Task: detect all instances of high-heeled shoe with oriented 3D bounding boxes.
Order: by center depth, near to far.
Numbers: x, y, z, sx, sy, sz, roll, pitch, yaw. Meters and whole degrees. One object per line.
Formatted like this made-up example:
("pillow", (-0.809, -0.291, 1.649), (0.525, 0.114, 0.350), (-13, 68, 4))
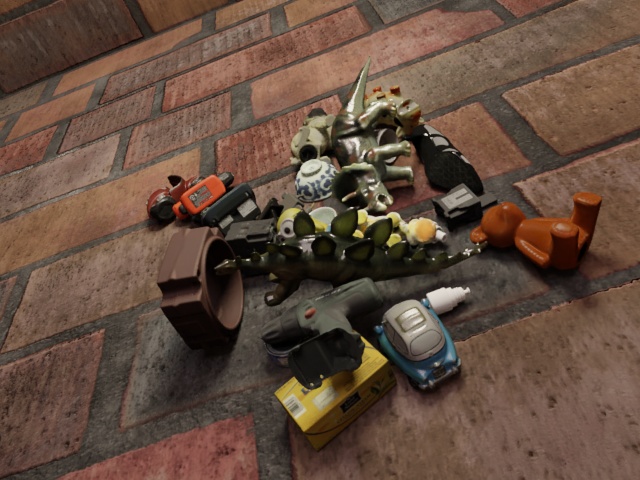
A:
("high-heeled shoe", (0.292, -0.182, 1.210), (0.145, 0.086, 0.249), (-12, 49, -46))

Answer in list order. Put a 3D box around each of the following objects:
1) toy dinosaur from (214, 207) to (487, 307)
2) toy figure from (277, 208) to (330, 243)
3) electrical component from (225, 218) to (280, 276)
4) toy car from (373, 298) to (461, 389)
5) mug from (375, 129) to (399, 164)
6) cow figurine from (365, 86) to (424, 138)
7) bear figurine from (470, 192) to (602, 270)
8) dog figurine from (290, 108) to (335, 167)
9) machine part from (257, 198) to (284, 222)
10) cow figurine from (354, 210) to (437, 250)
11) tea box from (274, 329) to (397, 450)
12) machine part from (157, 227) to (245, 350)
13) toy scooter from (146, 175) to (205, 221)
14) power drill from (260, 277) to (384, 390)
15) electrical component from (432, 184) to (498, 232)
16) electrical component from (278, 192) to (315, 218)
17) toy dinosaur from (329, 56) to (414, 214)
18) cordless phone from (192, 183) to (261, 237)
("toy dinosaur", (0.051, 0.040, 0.957), (0.472, 0.198, 0.105), (0, 49, -8))
("toy figure", (-0.003, 0.000, 1.086), (0.180, 0.082, 0.089), (22, 12, 3))
("electrical component", (-0.139, 0.018, 1.142), (0.134, 0.114, 0.058), (-9, 38, 24))
("toy car", (0.149, 0.153, 0.861), (0.109, 0.102, 0.162), (-28, 38, -3))
("mug", (0.122, -0.217, 1.307), (0.107, 0.080, 0.109), (8, 53, 47))
("cow figurine", (0.187, -0.323, 1.368), (0.085, 0.127, 0.195), (-35, 27, -14))
("bear figurine", (0.366, -0.029, 0.937), (0.120, 0.131, 0.196), (-40, 48, -24))
("dog figurine", (-0.028, -0.269, 1.433), (0.172, 0.121, 0.191), (-27, 26, -8))
("machine part", (-0.109, -0.033, 1.227), (0.084, 0.039, 0.139), (-45, 41, 23))
("cow figurine", (0.149, -0.015, 1.040), (0.168, 0.098, 0.068), (6, 88, 25))
("tea box", (0.026, 0.235, 0.857), (0.170, 0.068, 0.098), (-35, 41, -14))
("machine part", (-0.219, 0.091, 1.034), (0.087, 0.200, 0.201), (-12, 41, 11))
("toy scooter", (-0.404, -0.127, 1.466), (0.184, 0.075, 0.135), (-39, 42, -22))
("power drill", (-0.004, 0.151, 0.862), (0.232, 0.086, 0.207), (-26, 9, 8))
("electrical component", (0.295, -0.073, 1.079), (0.119, 0.047, 0.075), (-24, 40, 3))
("electrical component", (-0.061, -0.073, 1.262), (0.078, 0.045, 0.102), (-58, 40, 4))
("toy dinosaur", (0.090, -0.215, 1.191), (0.192, 0.131, 0.405), (-16, 66, 0))
("cordless phone", (-0.241, -0.075, 1.335), (0.146, 0.088, 0.184), (-41, 24, -19))
